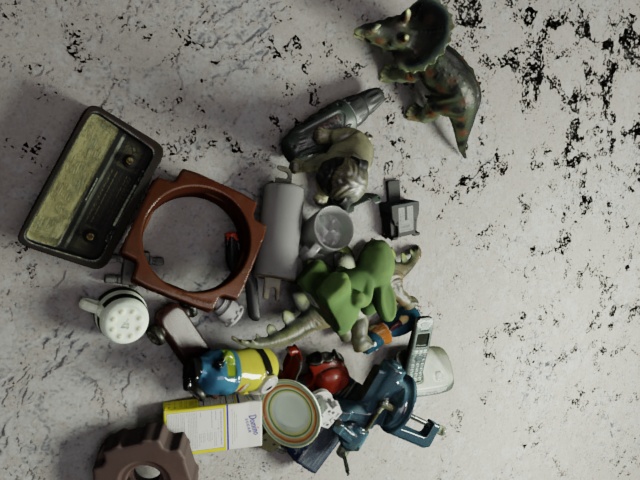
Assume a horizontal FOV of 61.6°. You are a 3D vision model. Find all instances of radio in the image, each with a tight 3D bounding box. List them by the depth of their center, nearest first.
[{"bbox_3d":[-0.349,-0.077,0.830,0.131,0.073,0.229,28,86,-29],"label":"radio"}]

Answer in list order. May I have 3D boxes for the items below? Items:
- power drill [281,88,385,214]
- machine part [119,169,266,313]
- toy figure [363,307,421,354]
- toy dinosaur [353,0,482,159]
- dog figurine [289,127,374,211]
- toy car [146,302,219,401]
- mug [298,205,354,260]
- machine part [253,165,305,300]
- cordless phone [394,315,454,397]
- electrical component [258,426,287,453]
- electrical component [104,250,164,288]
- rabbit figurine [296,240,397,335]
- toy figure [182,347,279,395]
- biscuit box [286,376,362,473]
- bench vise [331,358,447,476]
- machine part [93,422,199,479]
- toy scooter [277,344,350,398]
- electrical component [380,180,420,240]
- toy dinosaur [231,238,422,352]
[{"bbox_3d":[0.053,-0.160,1.022,0.232,0.086,0.207,-25,114,-20],"label":"power drill"},{"bbox_3d":[-0.206,0.003,0.883,0.201,0.087,0.201,25,75,-17],"label":"machine part"},{"bbox_3d":[0.146,0.192,1.148,0.154,0.058,0.064,-25,133,-25],"label":"toy figure"},{"bbox_3d":[0.234,-0.301,1.027,0.404,0.192,0.131,38,83,-27],"label":"toy dinosaur"},{"bbox_3d":[0.055,-0.127,0.889,0.121,0.191,0.172,41,80,-22],"label":"dog figurine"},{"bbox_3d":[-0.228,0.197,0.957,0.089,0.053,0.202,-46,120,-36],"label":"toy car"},{"bbox_3d":[-0.002,-0.003,0.998,0.081,0.107,0.109,38,67,-13],"label":"mug"},{"bbox_3d":[-0.072,-0.014,0.964,0.079,0.079,0.243,12,78,-29],"label":"machine part"},{"bbox_3d":[0.234,0.242,1.168,0.146,0.089,0.184,0,111,-27],"label":"cordless phone"},{"bbox_3d":[-0.091,0.378,1.071,0.102,0.045,0.078,32,113,-26],"label":"electrical component"},{"bbox_3d":[-0.311,0.049,0.903,0.094,0.021,0.063,4,98,-29],"label":"electrical component"},{"bbox_3d":[0.075,0.079,0.947,0.170,0.121,0.159,-40,110,-16],"label":"rabbit figurine"},{"bbox_3d":[-0.150,0.226,0.942,0.180,0.082,0.089,15,73,-38],"label":"toy figure"},{"bbox_3d":[0.018,0.377,1.115,0.202,0.059,0.062,-50,118,-12],"label":"biscuit box"},{"bbox_3d":[0.141,0.359,1.066,0.240,0.129,0.223,28,84,-17],"label":"bench vise"},{"bbox_3d":[-0.299,0.401,0.926,0.179,0.056,0.179,-1,106,-4],"label":"machine part"},{"bbox_3d":[-0.023,0.255,1.054,0.184,0.075,0.135,-6,120,-21],"label":"toy scooter"},{"bbox_3d":[0.166,-0.064,1.118,0.075,0.048,0.119,-8,105,-27],"label":"electrical component"},{"bbox_3d":[0.046,0.113,1.054,0.471,0.105,0.198,-34,106,-31],"label":"toy dinosaur"}]
